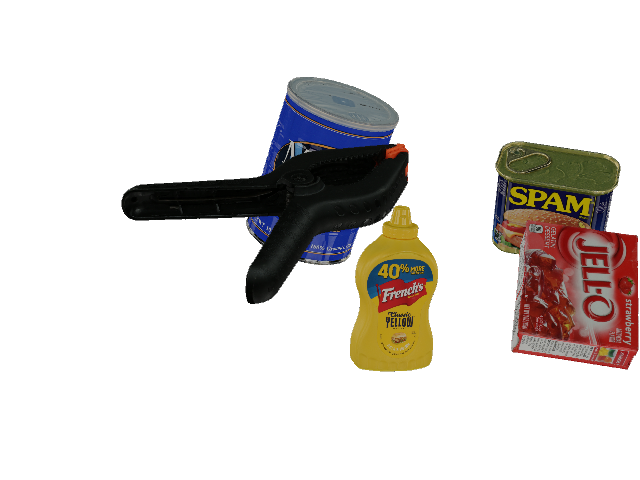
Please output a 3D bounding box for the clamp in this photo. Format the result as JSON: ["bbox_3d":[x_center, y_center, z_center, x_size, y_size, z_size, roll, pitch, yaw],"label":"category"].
[{"bbox_3d":[-0.025,-0.030,0.759,0.165,0.036,0.209,26,39,38],"label":"clamp"}]

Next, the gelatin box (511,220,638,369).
[{"bbox_3d":[0.162,0.033,0.676,0.073,0.089,0.030,9,-34,6],"label":"gelatin box"}]

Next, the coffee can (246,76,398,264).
[{"bbox_3d":[0.000,-0.063,0.966,0.102,0.140,0.103,15,24,-7],"label":"coffee can"}]

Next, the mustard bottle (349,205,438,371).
[{"bbox_3d":[0.088,0.054,1.241,0.096,0.192,0.058,0,14,-11],"label":"mustard bottle"}]

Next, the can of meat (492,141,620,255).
[{"bbox_3d":[0.201,-0.031,0.925,0.102,0.084,0.057,10,41,14],"label":"can of meat"}]
